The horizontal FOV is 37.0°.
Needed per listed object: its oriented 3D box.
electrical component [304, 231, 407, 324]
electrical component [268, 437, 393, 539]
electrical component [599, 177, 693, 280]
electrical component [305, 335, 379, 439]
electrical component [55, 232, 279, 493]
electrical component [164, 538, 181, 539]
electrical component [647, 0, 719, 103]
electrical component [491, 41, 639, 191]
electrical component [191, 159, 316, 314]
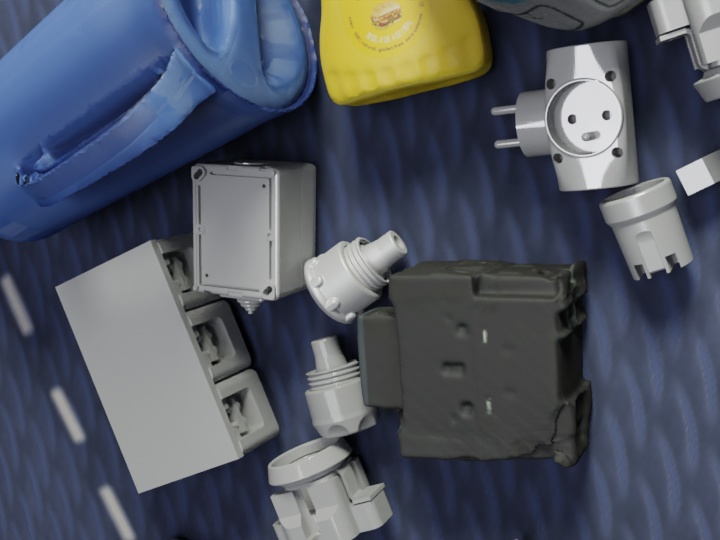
[{"bbox_3d":[0.000,0.000,0.664,0.062,0.048,0.048,-36,83,19],"label":"electrical component"},{"bbox_3d":[-0.025,0.142,0.694,0.078,0.058,0.057,-20,93,27],"label":"electrical component"},{"bbox_3d":[0.157,-0.022,0.587,0.040,0.040,0.046,-19,97,27],"label":"electrical component"},{"bbox_3d":[-0.015,0.073,0.684,0.043,0.043,0.062,-16,90,27],"label":"electrical component"},{"bbox_3d":[-0.127,0.060,0.725,0.089,0.062,0.150,-23,89,27],"label":"electrical component"},{"bbox_3d":[-0.118,0.237,0.757,0.095,0.054,0.059,32,111,17],"label":"electrical component"},{"bbox_3d":[0.191,-0.119,0.541,0.078,0.058,0.057,-17,93,12],"label":"electrical component"},{"bbox_3d":[0.111,-0.083,0.595,0.079,0.044,0.077,-3,98,27],"label":"electrical component"},{"bbox_3d":[-0.064,-0.021,0.681,0.062,0.061,0.096,6,102,25],"label":"electrical component"}]
